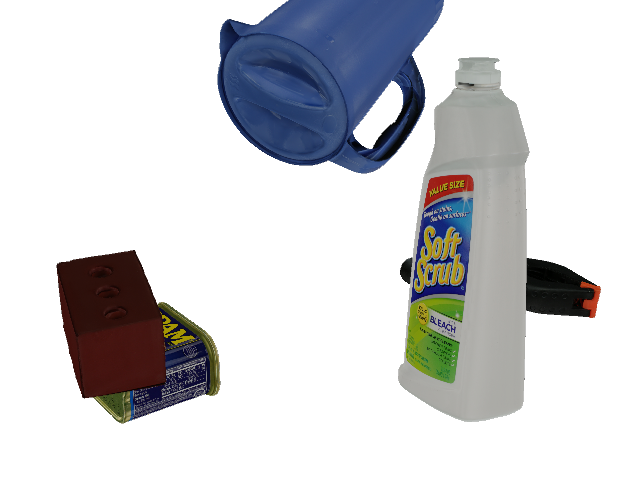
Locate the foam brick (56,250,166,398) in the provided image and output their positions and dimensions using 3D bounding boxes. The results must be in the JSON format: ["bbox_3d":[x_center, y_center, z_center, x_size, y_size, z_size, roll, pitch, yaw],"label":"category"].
[{"bbox_3d":[-0.131,0.051,0.663,0.053,0.051,0.078,-9,35,-19],"label":"foam brick"}]

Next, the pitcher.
[{"bbox_3d":[0.029,-0.179,0.999,0.145,0.149,0.242,12,42,29],"label":"pitcher"}]

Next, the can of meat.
[{"bbox_3d":[-0.144,0.098,0.865,0.083,0.057,0.102,-16,27,-33],"label":"can of meat"}]

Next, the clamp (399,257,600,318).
[{"bbox_3d":[0.167,0.028,0.966,0.171,0.039,0.120,15,29,15],"label":"clamp"}]

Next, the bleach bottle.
[{"bbox_3d":[0.104,-0.004,0.764,0.068,0.251,0.103,-8,17,-27],"label":"bleach bottle"}]
